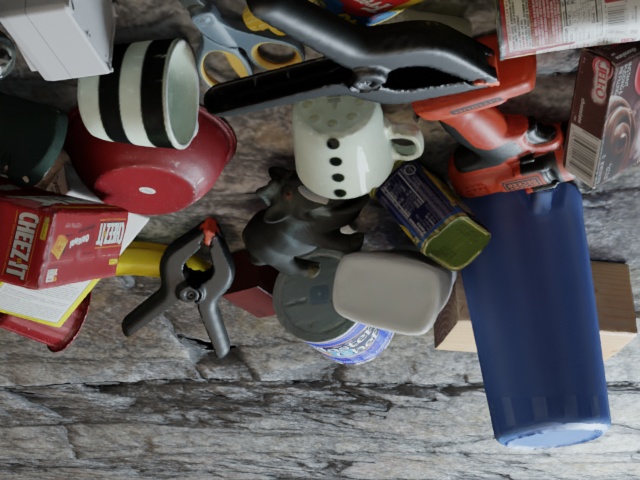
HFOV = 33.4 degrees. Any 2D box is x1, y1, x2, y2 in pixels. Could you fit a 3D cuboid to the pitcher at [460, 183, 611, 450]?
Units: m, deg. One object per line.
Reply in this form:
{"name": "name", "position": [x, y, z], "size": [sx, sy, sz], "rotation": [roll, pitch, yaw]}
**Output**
{"name": "pitcher", "position": [0.204, 0.077, 1.036], "size": [0.145, 0.243, 0.149], "rotation": [-19, 154, 32]}

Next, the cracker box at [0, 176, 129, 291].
{"name": "cracker box", "position": [-0.292, -0.022, 0.902], "size": [0.214, 0.072, 0.164], "rotation": [14, -175, 10]}

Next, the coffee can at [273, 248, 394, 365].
{"name": "coffee can", "position": [0.019, 0.075, 1.165], "size": [0.103, 0.103, 0.140], "rotation": [-8, 162, 15]}

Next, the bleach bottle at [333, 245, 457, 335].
{"name": "bleach bottle", "position": [0.094, 0.039, 1.064], "size": [0.103, 0.068, 0.250], "rotation": [12, -173, 17]}

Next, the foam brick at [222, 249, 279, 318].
{"name": "foam brick", "position": [-0.068, 0.048, 1.192], "size": [0.053, 0.051, 0.078], "rotation": [-14, 150, 28]}

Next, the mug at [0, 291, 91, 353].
{"name": "mug", "position": [-0.323, 0.067, 1.207], "size": [0.081, 0.093, 0.117], "rotation": [27, 179, -35]}

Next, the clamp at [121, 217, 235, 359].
{"name": "clamp", "position": [-0.129, 0.057, 1.142], "size": [0.120, 0.039, 0.172], "rotation": [19, 123, -20]}

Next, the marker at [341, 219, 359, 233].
{"name": "marker", "position": [-0.007, 0.001, 1.135], "size": [0.020, 0.020, 0.121], "rotation": [23, 146, -38]}

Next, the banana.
{"name": "banana", "position": [-0.200, 0.031, 1.159], "size": [0.197, 0.037, 0.070], "rotation": [-3, 132, -10]}

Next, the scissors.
{"name": "scissors", "position": [-0.066, -0.167, 0.792], "size": [0.096, 0.016, 0.202], "rotation": [-8, 155, 3]}

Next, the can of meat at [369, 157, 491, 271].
{"name": "can of meat", "position": [0.104, -0.024, 0.981], "size": [0.057, 0.084, 0.102], "rotation": [-45, 150, 12]}

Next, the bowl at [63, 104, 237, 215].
{"name": "bowl", "position": [-0.156, -0.067, 0.961], "size": [0.162, 0.055, 0.162], "rotation": [-1, 154, -1]}

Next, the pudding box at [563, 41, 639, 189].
{"name": "pudding box", "position": [0.232, -0.107, 0.810], "size": [0.089, 0.039, 0.113], "rotation": [-27, 139, -27]}

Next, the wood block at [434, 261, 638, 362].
{"name": "wood block", "position": [0.238, 0.075, 1.202], "size": [0.206, 0.091, 0.090], "rotation": [5, 153, -10]}

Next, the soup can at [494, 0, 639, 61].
{"name": "soup can", "position": [0.173, -0.166, 0.745], "size": [0.102, 0.068, 0.068], "rotation": [-6, 153, 11]}

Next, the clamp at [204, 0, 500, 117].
{"name": "clamp", "position": [0.028, -0.128, 0.737], "size": [0.210, 0.036, 0.165], "rotation": [-2, 163, -9]}

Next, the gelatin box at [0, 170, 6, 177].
{"name": "gelatin box", "position": [-0.331, -0.041, 1.038], "size": [0.073, 0.030, 0.089], "rotation": [-6, 152, 13]}

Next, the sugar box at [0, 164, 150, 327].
{"name": "sugar box", "position": [-0.256, 0.009, 1.061], "size": [0.093, 0.048, 0.176], "rotation": [22, 122, -37]}

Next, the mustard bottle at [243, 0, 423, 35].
{"name": "mustard bottle", "position": [0.027, -0.184, 0.720], "size": [0.192, 0.058, 0.096], "rotation": [-17, 154, 31]}

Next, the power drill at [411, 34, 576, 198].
{"name": "power drill", "position": [0.171, -0.100, 0.889], "size": [0.185, 0.057, 0.187], "rotation": [-14, 150, 25]}
